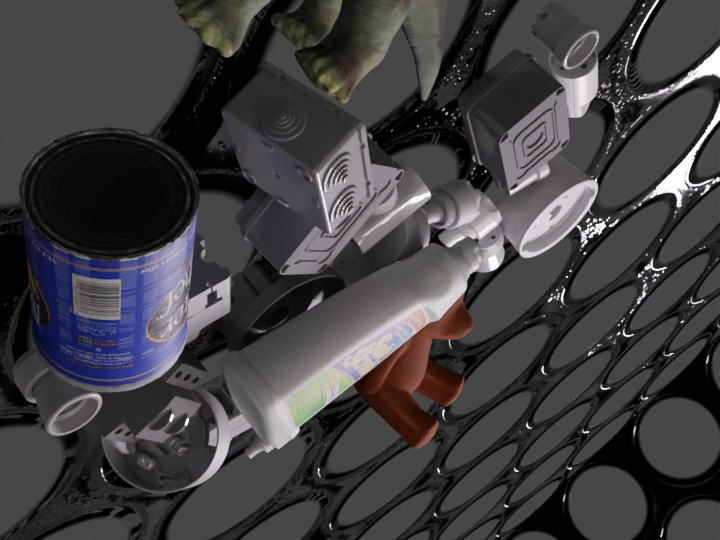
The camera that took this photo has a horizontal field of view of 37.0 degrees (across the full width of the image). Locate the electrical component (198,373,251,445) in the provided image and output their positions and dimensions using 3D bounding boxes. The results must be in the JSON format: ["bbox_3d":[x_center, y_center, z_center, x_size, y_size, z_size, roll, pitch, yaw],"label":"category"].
[{"bbox_3d":[-0.136,0.143,1.019,0.066,0.047,0.076,-26,152,-31],"label":"electrical component"}]

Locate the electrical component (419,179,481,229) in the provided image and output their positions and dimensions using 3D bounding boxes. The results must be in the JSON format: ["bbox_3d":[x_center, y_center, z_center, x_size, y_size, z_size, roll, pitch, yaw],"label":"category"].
[{"bbox_3d":[0.080,-0.059,1.008,0.062,0.043,0.043,-22,150,-35],"label":"electrical component"}]

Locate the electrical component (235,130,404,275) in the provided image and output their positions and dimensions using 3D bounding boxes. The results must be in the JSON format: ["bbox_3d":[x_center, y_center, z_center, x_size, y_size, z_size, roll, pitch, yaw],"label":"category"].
[{"bbox_3d":[-0.032,-0.056,0.819,0.113,0.057,0.078,-50,161,18],"label":"electrical component"}]

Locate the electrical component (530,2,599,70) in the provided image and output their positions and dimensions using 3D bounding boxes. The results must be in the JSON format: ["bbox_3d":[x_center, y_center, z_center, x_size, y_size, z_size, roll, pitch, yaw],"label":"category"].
[{"bbox_3d":[0.171,-0.198,0.906,0.040,0.046,0.040,-33,155,-18],"label":"electrical component"}]

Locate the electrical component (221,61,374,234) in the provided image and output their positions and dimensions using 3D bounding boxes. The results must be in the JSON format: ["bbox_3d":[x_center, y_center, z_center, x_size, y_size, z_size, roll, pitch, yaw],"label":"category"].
[{"bbox_3d":[-0.042,-0.079,0.724,0.048,0.100,0.099,-48,159,-17],"label":"electrical component"}]

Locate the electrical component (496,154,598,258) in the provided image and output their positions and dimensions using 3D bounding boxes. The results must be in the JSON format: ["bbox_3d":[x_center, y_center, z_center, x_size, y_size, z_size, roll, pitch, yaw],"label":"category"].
[{"bbox_3d":[0.188,-0.072,1.127,0.108,0.060,0.108,-33,155,-18],"label":"electrical component"}]

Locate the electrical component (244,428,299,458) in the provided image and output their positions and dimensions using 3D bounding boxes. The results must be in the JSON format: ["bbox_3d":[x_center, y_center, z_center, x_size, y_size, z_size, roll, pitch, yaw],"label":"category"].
[{"bbox_3d":[-0.097,0.178,1.154,0.061,0.035,0.035,-39,156,-2],"label":"electrical component"}]

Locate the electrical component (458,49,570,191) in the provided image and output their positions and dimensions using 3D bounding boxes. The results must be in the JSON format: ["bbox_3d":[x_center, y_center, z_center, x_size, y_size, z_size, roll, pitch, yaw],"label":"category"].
[{"bbox_3d":[0.137,-0.132,0.953,0.078,0.057,0.113,-40,156,-4],"label":"electrical component"}]

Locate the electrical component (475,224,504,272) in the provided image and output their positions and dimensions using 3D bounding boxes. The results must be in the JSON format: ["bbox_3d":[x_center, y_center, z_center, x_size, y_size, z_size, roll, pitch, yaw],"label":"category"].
[{"bbox_3d":[0.129,-0.029,1.132,0.045,0.045,0.055,-38,155,-9],"label":"electrical component"}]

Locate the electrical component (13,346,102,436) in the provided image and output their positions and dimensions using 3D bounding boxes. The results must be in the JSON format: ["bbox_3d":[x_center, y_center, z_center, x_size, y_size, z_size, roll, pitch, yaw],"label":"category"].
[{"bbox_3d":[-0.221,0.086,0.783,0.045,0.055,0.045,-33,155,-18],"label":"electrical component"}]

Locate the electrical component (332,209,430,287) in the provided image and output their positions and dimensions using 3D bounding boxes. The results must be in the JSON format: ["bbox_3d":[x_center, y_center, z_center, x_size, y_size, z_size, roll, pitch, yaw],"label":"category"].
[{"bbox_3d":[0.000,0.000,0.975,0.074,0.052,0.138,-8,140,-51],"label":"electrical component"}]

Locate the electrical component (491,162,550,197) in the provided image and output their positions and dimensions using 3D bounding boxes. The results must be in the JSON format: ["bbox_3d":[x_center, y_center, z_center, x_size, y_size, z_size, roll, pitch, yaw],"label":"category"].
[{"bbox_3d":[0.158,-0.099,1.064,0.046,0.040,0.040,-32,155,-8],"label":"electrical component"}]

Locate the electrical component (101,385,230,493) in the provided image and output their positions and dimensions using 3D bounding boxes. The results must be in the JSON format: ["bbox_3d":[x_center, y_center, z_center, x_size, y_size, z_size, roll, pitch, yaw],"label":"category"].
[{"bbox_3d":[-0.163,0.140,0.917,0.099,0.099,0.064,-43,162,3],"label":"electrical component"}]

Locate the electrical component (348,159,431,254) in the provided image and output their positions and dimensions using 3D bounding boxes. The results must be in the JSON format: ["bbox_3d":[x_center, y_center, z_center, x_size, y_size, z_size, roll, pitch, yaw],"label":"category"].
[{"bbox_3d":[0.014,-0.061,0.904,0.077,0.044,0.079,-40,156,-6],"label":"electrical component"}]

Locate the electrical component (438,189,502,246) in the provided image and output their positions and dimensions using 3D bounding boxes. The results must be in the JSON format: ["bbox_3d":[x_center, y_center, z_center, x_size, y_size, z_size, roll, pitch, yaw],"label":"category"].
[{"bbox_3d":[0.106,-0.047,1.069,0.062,0.043,0.043,-40,156,-1],"label":"electrical component"}]

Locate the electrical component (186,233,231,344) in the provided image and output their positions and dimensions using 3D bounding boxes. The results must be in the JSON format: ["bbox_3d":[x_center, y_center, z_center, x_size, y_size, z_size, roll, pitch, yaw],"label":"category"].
[{"bbox_3d":[-0.145,0.024,0.799,0.089,0.050,0.055,-30,153,-24],"label":"electrical component"}]

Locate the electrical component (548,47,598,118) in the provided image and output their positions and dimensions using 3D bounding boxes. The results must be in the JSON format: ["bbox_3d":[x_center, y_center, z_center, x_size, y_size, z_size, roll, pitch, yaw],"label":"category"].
[{"bbox_3d":[0.197,-0.174,0.990,0.043,0.043,0.081,-40,156,-4],"label":"electrical component"}]
